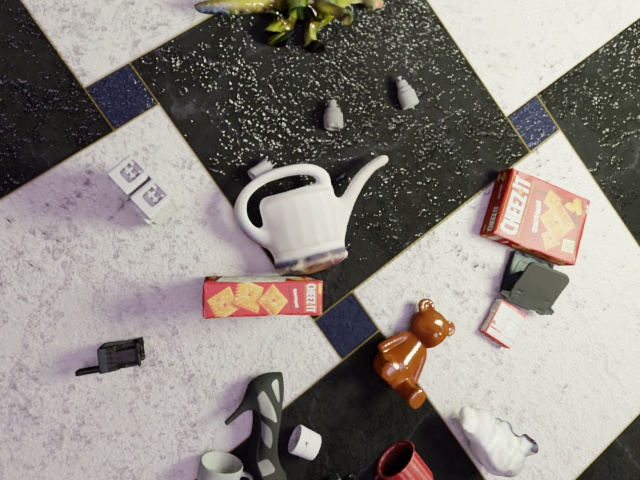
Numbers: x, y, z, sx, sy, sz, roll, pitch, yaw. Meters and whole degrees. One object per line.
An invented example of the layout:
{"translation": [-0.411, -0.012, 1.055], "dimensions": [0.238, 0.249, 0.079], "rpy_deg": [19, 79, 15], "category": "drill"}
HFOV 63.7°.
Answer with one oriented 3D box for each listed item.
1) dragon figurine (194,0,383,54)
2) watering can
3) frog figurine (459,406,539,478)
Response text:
{"translation": [-0.050, -0.549, 1.121], "dimensions": [0.410, 0.120, 0.247], "rpy_deg": [8, 66, -13], "category": "dragon figurine"}
{"translation": [0.003, -0.053, 1.060], "dimensions": [0.349, 0.103, 0.225], "rpy_deg": [-14, 89, -14], "category": "watering can"}
{"translation": [0.346, 0.417, 1.066], "dimensions": [0.158, 0.140, 0.121], "rpy_deg": [22, 110, -28], "category": "frog figurine"}
